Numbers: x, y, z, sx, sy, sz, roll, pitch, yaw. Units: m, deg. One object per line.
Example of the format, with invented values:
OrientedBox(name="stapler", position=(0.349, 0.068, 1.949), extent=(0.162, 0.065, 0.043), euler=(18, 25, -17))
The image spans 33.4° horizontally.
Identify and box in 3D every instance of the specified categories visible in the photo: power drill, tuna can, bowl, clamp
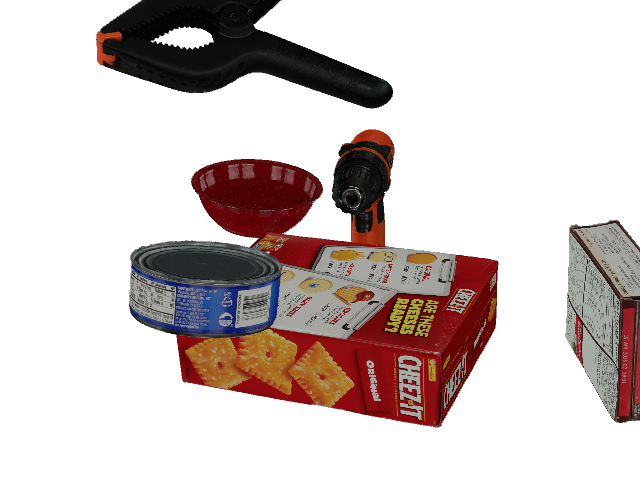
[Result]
OrientedBox(name="power drill", position=(0.043, -0.003, 1.044), extent=(0.057, 0.188, 0.184), euler=(4, 20, 10))
OrientedBox(name="tuna can", position=(-0.065, 0.027, 0.606), extent=(0.086, 0.034, 0.086), euler=(5, 13, -1))
OrientedBox(name="bowl", position=(-0.080, -0.047, 1.315), extent=(0.162, 0.055, 0.162), euler=(4, 25, -2))
OrientedBox(name="clamp", position=(-0.056, -0.147, 0.784), extent=(0.209, 0.164, 0.036), euler=(-17, -27, -18))

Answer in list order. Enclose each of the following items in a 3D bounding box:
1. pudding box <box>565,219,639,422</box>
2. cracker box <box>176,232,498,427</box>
OrientedBox(name="pudding box", position=(0.192, 0.050, 0.690), extent=(0.039, 0.090, 0.113), euler=(-5, 25, -4))
OrientedBox(name="cracker box", position=(0.017, 0.065, 0.849), extent=(0.214, 0.072, 0.164), euler=(7, 26, 22))
